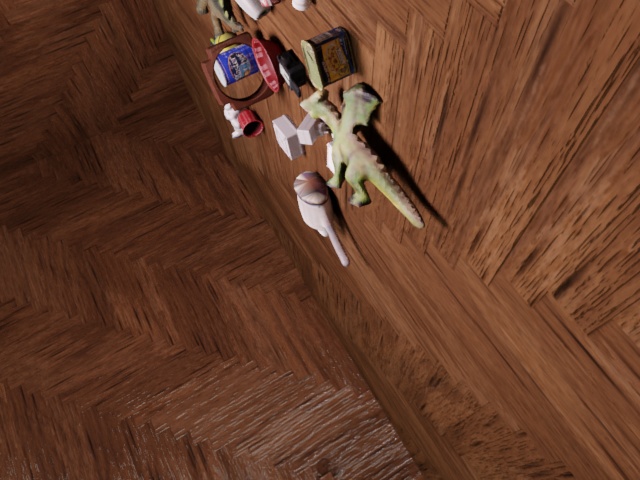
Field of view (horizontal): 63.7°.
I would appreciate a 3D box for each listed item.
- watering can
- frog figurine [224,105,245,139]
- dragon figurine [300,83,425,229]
[{"bbox_3d":[0.005,-0.086,1.709,0.354,0.104,0.219,54,166,38],"label":"watering can"},{"bbox_3d":[-0.345,-0.530,2.215,0.123,0.140,0.155,10,131,16],"label":"frog figurine"},{"bbox_3d":[0.089,-0.209,1.097,0.416,0.123,0.237,39,148,42],"label":"dragon figurine"}]
